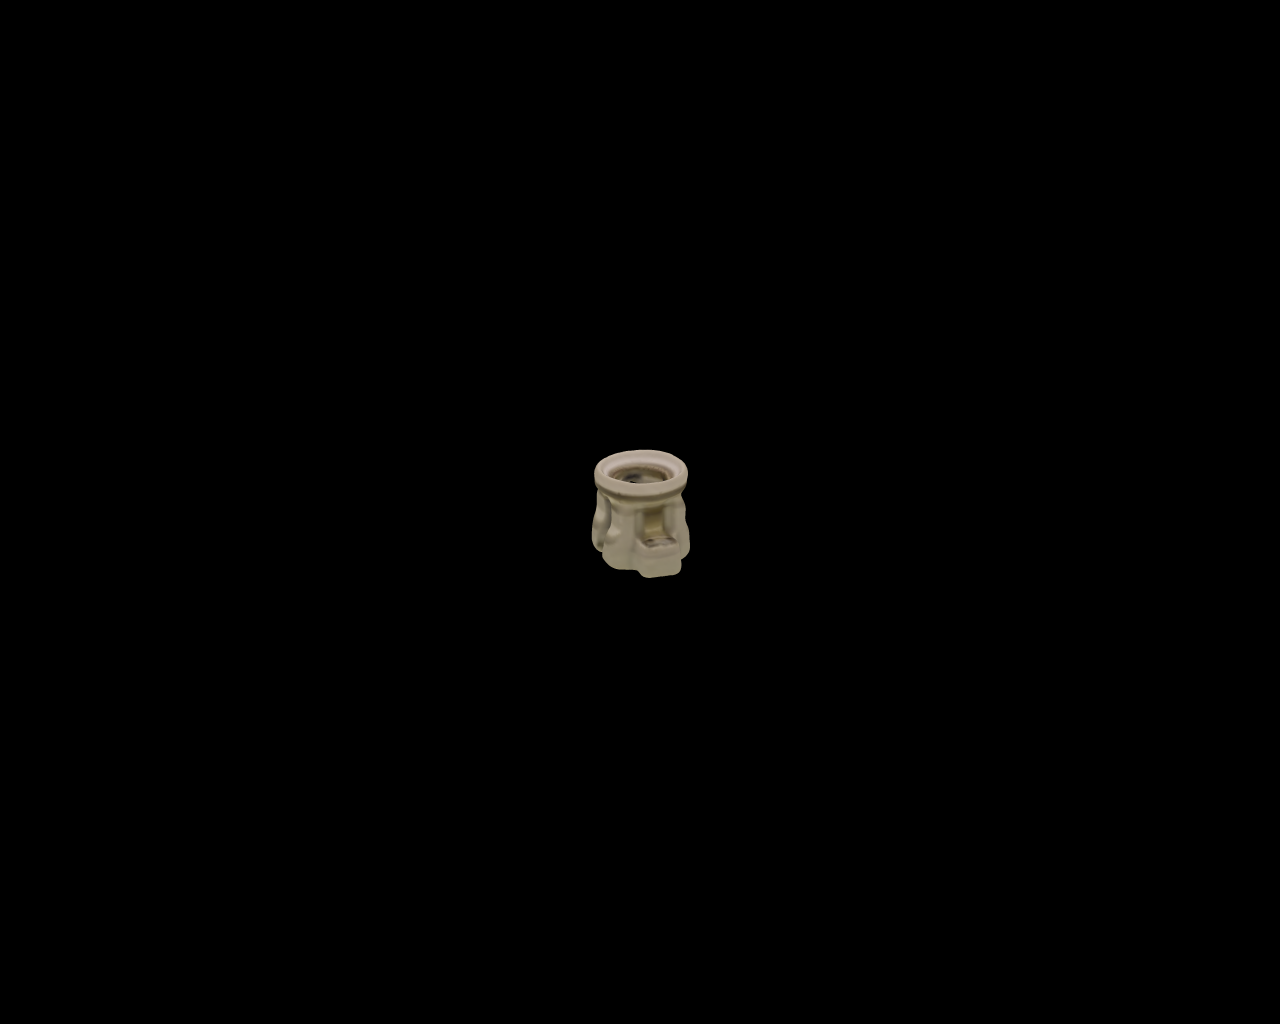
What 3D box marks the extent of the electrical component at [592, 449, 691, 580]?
[{"bbox_3d":[0.001,-0.003,0.650,0.058,0.056,0.078,-8,26,-18],"label":"electrical component"}]
